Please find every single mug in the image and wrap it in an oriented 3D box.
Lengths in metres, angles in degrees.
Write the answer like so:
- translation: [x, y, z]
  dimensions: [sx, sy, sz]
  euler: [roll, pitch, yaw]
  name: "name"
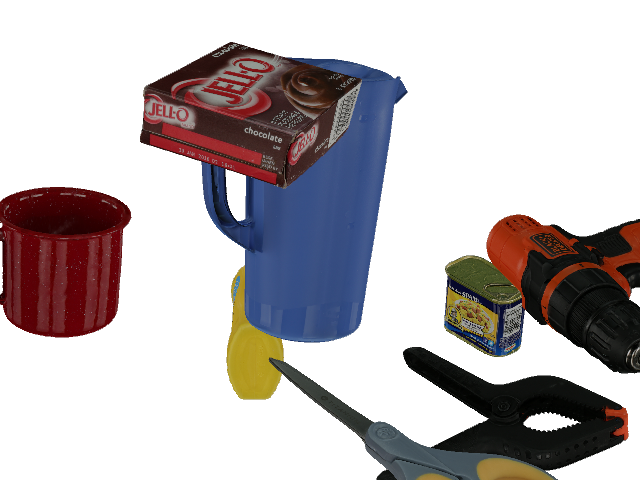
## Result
- translation: [-0.194, 0.017, 0.753]
  dimensions: [0.117, 0.081, 0.093]
  euler: [-5, 26, -28]
  name: "mug"

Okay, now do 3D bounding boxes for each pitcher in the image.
- translation: [-0.017, -0.038, 0.942]
  dimensions: [0.149, 0.243, 0.144]
  euler: [9, 17, 14]
  name: "pitcher"

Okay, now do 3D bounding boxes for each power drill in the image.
- translation: [0.232, 0.021, 0.738]
  dimensions: [0.187, 0.057, 0.184]
  euler: [-9, 28, -16]
  name: "power drill"

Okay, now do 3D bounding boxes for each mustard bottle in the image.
- translation: [-0.070, 0.081, 1.152]
  dimensions: [0.058, 0.096, 0.191]
  euler: [-1, 28, -2]
  name: "mustard bottle"

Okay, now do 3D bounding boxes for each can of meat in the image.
- translation: [0.193, 0.078, 1.252]
  dimensions: [0.057, 0.084, 0.102]
  euler: [-23, 37, -34]
  name: "can of meat"

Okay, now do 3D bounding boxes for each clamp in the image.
- translation: [0.151, 0.161, 0.909]
  dimensions: [0.210, 0.036, 0.164]
  euler: [4, 41, 22]
  name: "clamp"

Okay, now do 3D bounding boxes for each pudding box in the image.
- translation: [-0.037, -0.075, 0.611]
  dimensions: [0.090, 0.039, 0.113]
  euler: [19, 26, 14]
  name: "pudding box"

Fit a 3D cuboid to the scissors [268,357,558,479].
- translation: [0.054, 0.108, 0.564]
  dimensions: [0.096, 0.016, 0.202]
  euler: [-5, 27, -25]
  name: "scissors"
